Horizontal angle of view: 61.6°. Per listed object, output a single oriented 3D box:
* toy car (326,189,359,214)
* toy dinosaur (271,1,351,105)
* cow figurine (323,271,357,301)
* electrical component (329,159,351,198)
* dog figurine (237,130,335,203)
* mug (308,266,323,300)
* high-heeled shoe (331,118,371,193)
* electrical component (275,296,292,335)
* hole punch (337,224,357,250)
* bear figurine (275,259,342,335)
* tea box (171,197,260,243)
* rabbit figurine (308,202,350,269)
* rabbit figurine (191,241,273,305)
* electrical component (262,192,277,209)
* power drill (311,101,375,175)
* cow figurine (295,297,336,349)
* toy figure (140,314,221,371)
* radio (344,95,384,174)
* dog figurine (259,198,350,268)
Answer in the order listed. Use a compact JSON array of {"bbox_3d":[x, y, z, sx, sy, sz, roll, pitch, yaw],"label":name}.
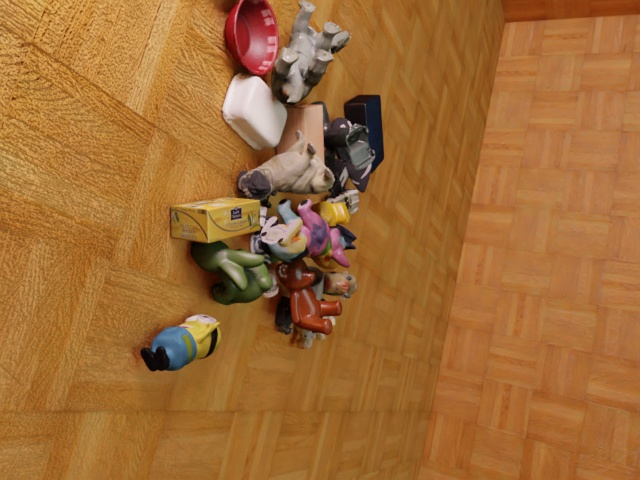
[{"bbox_3d":[0.071,-0.108,1.619,0.202,0.056,0.073,-26,119,-57],"label":"toy car"},{"bbox_3d":[-0.046,-0.371,1.174,0.192,0.131,0.405,119,-4,-53],"label":"toy dinosaur"},{"bbox_3d":[0.055,0.132,1.576,0.195,0.127,0.085,13,82,-65],"label":"cow figurine"},{"bbox_3d":[0.044,-0.172,1.561,0.119,0.048,0.074,-64,147,-31],"label":"electrical component"},{"bbox_3d":[-0.075,-0.128,1.221,0.190,0.121,0.172,-38,119,2],"label":"dog figurine"},{"bbox_3d":[-0.031,0.145,1.466,0.109,0.081,0.107,-68,159,-44],"label":"mug"},{"bbox_3d":[0.091,-0.241,1.579,0.145,0.086,0.248,-54,129,-63],"label":"high-heeled shoe"},{"bbox_3d":[-0.086,0.200,1.413,0.078,0.045,0.102,21,79,-60],"label":"electrical component"},{"bbox_3d":[0.039,-0.016,1.530,0.142,0.116,0.092,26,66,-62],"label":"hole punch"},{"bbox_3d":[-0.030,0.124,1.337,0.120,0.132,0.195,-51,137,-55],"label":"bear figurine"},{"bbox_3d":[-0.204,-0.043,1.070,0.169,0.098,0.068,-16,111,-58],"label":"tea box"},{"bbox_3d":[-0.003,-0.004,1.400,0.122,0.162,0.173,-7,82,-63],"label":"rabbit figurine"},{"bbox_3d":[-0.188,0.063,1.099,0.170,0.159,0.121,42,69,-40],"label":"rabbit figurine"},{"bbox_3d":[-0.133,-0.118,1.265,0.094,0.021,0.063,53,52,-55],"label":"electrical component"},{"bbox_3d":[0.049,-0.241,1.393,0.086,0.208,0.231,-31,124,-19],"label":"power drill"},{"bbox_3d":[-0.019,0.234,1.525,0.167,0.068,0.098,-44,129,-55],"label":"cow figurine"},{"bbox_3d":[-0.264,0.204,1.040,0.180,0.082,0.089,-30,137,-63],"label":"toy figure"},{"bbox_3d":[0.143,-0.335,1.684,0.131,0.073,0.229,-48,139,-49],"label":"radio"},{"bbox_3d":[-0.022,0.014,1.256,0.219,0.109,0.191,50,54,-34],"label":"dog figurine"}]
